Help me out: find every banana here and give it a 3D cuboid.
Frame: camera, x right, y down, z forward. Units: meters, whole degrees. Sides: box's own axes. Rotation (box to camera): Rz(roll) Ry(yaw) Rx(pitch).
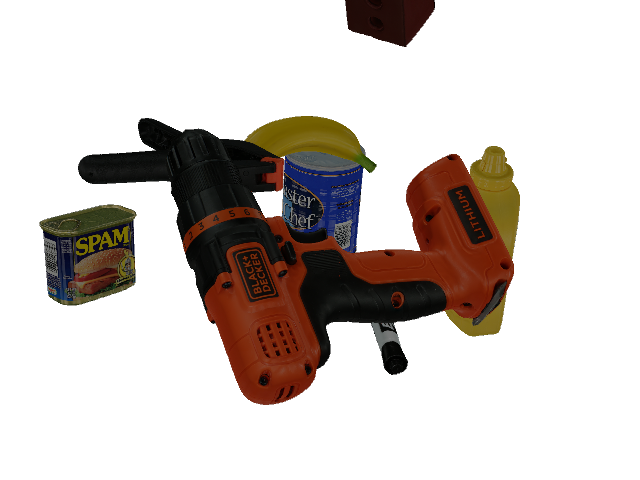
[{"bbox_3d":[-0.022,-0.100,1.115,0.197,0.037,0.070,-7,49,-42],"label":"banana"}]

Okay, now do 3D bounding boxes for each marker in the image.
[{"bbox_3d":[0.052,0.071,0.872,0.020,0.020,0.121,0,27,-7],"label":"marker"}]

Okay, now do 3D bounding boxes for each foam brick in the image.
[{"bbox_3d":[0.051,-0.194,0.798,0.053,0.051,0.078,21,-31,22],"label":"foam brick"}]

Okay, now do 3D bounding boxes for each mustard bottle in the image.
[{"bbox_3d":[0.158,-0.006,1.050,0.058,0.192,0.096,-4,36,-9],"label":"mustard bottle"}]

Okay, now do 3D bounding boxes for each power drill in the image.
[{"bbox_3d":[0.009,-0.001,0.655,0.187,0.184,0.057,-11,-27,-21],"label":"power drill"}]

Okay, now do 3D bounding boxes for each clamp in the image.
[{"bbox_3d":[-0.118,-0.066,0.917,0.172,0.039,0.120,12,34,26],"label":"clamp"}]

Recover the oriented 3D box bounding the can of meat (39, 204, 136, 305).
[{"bbox_3d":[-0.247,0.015,1.147,0.058,0.084,0.101,18,25,40],"label":"can of meat"}]

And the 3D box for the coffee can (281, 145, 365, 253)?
[{"bbox_3d":[0.001,-0.053,1.373,0.103,0.140,0.103,3,28,-2],"label":"coffee can"}]
